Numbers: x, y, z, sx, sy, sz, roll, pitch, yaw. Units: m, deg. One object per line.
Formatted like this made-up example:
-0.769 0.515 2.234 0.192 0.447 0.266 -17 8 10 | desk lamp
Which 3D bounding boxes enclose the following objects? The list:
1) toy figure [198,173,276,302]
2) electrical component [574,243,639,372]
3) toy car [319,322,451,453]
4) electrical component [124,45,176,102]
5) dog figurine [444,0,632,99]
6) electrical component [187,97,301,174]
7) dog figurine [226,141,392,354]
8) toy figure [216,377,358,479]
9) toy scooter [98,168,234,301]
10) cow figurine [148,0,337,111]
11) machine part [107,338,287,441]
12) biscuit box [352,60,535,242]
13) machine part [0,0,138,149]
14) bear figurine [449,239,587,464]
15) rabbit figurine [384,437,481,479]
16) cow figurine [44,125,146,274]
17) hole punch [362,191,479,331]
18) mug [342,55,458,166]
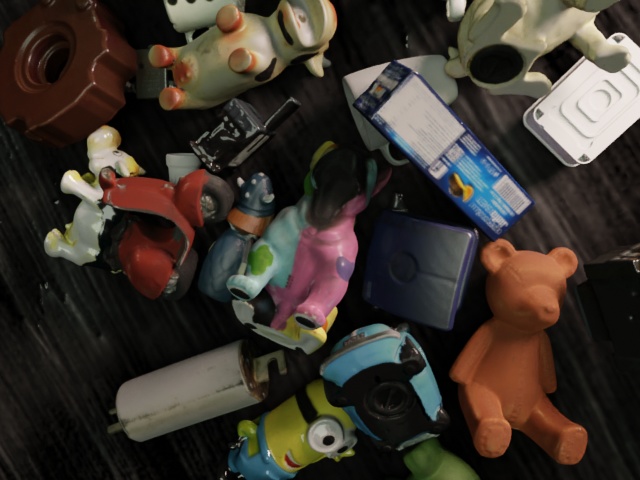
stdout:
-0.092 -0.005 0.621 0.064 0.058 0.154 28 98 6 | toy figure
0.309 0.062 0.495 0.058 0.134 0.114 -18 90 -28 | electrical component
0.072 0.147 0.585 0.109 0.103 0.161 -29 115 14 | toy car
-0.196 -0.197 0.635 0.094 0.021 0.063 0 96 11 | electrical component
0.206 -0.247 0.519 0.172 0.121 0.190 -3 59 20 | dog figurine
-0.081 -0.127 0.597 0.119 0.075 0.048 -42 89 16 | electrical component
-0.001 -0.002 0.589 0.109 0.191 0.219 24 66 9 | dog figurine
-0.038 0.227 0.626 0.180 0.082 0.089 -32 60 19 | toy figure
-0.189 -0.014 0.596 0.135 0.075 0.183 21 122 -21 | toy scooter
-0.069 -0.199 0.575 0.195 0.127 0.085 -18 92 26 | cow figurine
-0.151 0.179 0.643 0.243 0.079 0.079 -23 92 12 | machine part
0.125 -0.083 0.528 0.202 0.063 0.059 38 103 -27 | biscuit box
-0.294 -0.196 0.610 0.180 0.056 0.179 -5 77 20 | machine part
0.211 0.105 0.548 0.120 0.132 0.195 11 104 -9 | bear figurine
0.131 0.316 0.560 0.159 0.170 0.121 41 102 4 | rabbit figurine
-0.252 -0.046 0.639 0.098 0.068 0.167 23 103 1 | cow figurine
0.106 0.028 0.577 0.116 0.092 0.142 12 102 12 | hole punch
0.091 -0.140 0.564 0.107 0.081 0.109 -24 91 4 | mug
